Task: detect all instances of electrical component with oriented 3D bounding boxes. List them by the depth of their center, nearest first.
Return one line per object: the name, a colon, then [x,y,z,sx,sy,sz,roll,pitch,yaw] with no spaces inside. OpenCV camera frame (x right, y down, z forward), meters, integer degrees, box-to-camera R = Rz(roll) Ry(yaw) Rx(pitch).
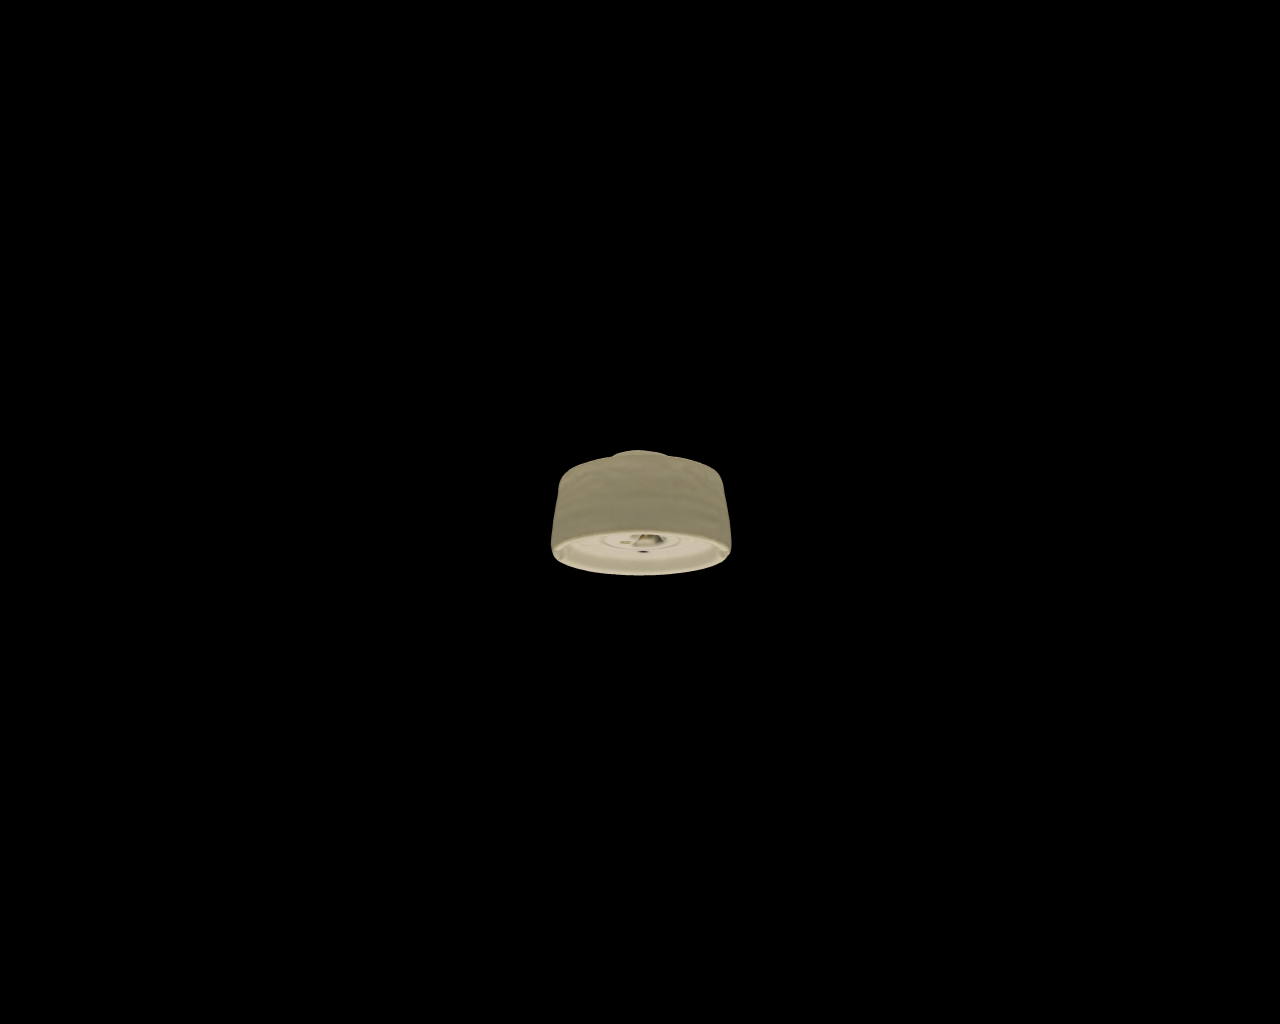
electrical component: [0.001,-0.003,0.650,0.108,0.060,0.108,0,-16,0]
